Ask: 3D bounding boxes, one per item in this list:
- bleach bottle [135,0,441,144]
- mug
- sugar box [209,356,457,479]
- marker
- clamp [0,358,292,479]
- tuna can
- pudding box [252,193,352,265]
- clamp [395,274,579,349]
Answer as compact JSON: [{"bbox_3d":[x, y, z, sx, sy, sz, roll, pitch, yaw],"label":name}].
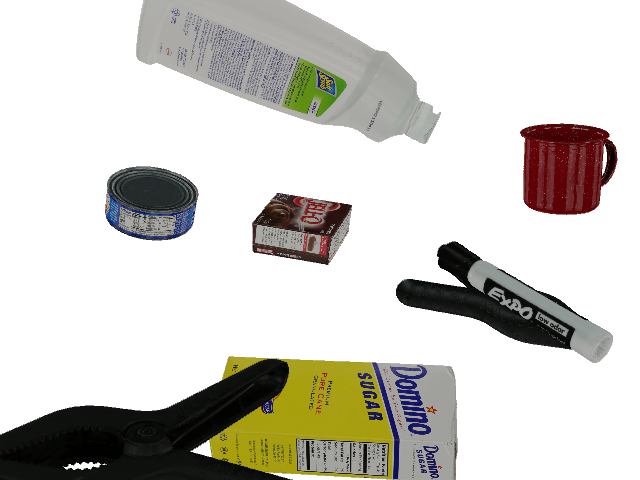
[{"bbox_3d":[-0.023,-0.141,0.872,0.251,0.068,0.103,26,-35,1],"label":"bleach bottle"},{"bbox_3d":[0.271,-0.078,1.153,0.117,0.081,0.093,-11,20,-26],"label":"mug"},{"bbox_3d":[0.012,0.130,0.789,0.176,0.048,0.093,-1,30,6],"label":"sugar box"},{"bbox_3d":[0.113,0.032,0.614,0.020,0.020,0.121,0,26,-46],"label":"marker"},{"bbox_3d":[-0.092,0.115,0.592,0.209,0.036,0.164,-1,22,-10],"label":"clamp"},{"bbox_3d":[-0.160,-0.035,1.010,0.086,0.034,0.086,9,30,-6],"label":"tuna can"},{"bbox_3d":[-0.020,-0.015,1.185,0.090,0.039,0.113,9,24,10],"label":"pudding box"},{"bbox_3d":[0.168,0.054,0.995,0.172,0.039,0.120,20,31,19],"label":"clamp"}]
